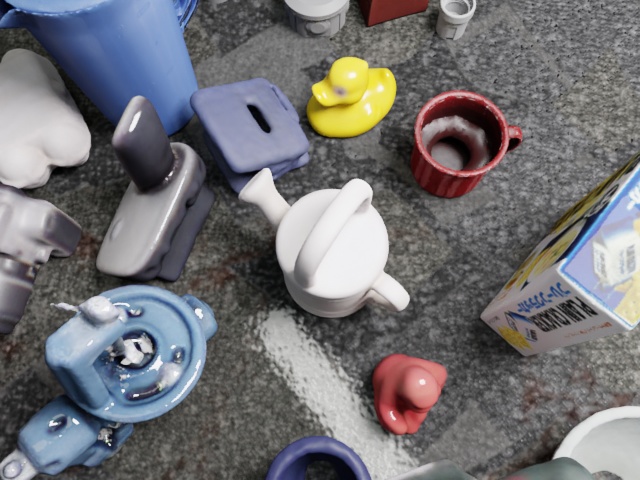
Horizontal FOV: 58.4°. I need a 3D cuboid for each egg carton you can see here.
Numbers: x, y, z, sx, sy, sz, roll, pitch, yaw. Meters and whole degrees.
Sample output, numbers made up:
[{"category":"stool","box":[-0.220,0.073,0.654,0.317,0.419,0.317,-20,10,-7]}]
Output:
[{"category":"egg carton","box":[-0.317,-0.132,0.619,0.107,0.069,0.150,-32,76,-8]}]

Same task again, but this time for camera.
[{"category":"camera","box":[-0.333,0.016,0.560,0.143,0.101,0.137,10,74,3]}]

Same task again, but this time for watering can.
[{"category":"watering can","box":[0.003,0.004,0.513,0.172,0.194,0.101,15,75,5]}]

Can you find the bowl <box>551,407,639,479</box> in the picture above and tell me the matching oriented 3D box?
[{"category":"bowl","box":[0.272,0.233,0.507,0.167,0.075,0.167,0,74,0]}]

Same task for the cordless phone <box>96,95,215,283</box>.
[{"category":"cordless phone","box":[-0.172,-0.042,0.532,0.094,0.185,0.148,16,75,5]}]

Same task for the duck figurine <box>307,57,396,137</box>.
[{"category":"duck figurine","box":[0.034,-0.164,0.618,0.104,0.086,0.077,-24,75,-6]}]

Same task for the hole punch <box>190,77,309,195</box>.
[{"category":"hole punch","box":[-0.071,-0.118,0.602,0.101,0.091,0.108,-31,76,-8]}]

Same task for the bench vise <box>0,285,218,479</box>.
[{"category":"bench vise","box":[-0.175,0.122,0.467,0.121,0.220,0.207,24,76,7]}]

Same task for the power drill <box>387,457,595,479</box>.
[{"category":"power drill","box":[0.089,0.228,0.440,0.229,0.208,0.075,-20,74,-5]}]

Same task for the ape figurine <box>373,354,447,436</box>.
[{"category":"ape figurine","box":[0.085,0.138,0.527,0.078,0.092,0.076,-27,75,-7]}]

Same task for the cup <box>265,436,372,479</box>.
[{"category":"cup","box":[-0.006,0.231,0.499,0.091,0.095,0.118,21,75,7]}]
